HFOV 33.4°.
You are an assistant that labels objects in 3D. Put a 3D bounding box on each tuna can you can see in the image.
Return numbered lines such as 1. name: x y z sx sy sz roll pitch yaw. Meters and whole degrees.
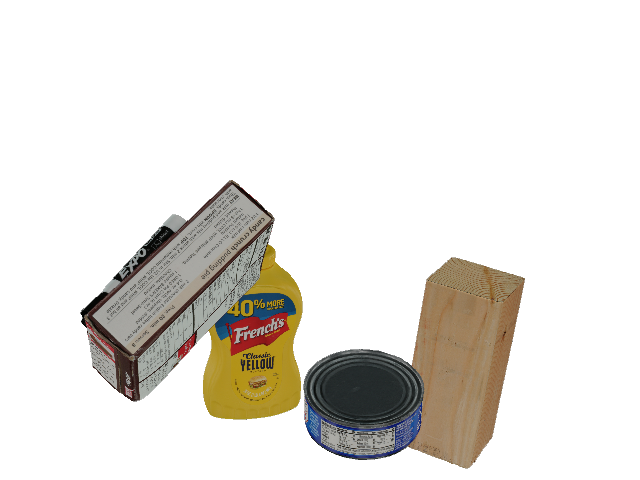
1. tuna can: 0.031 0.117 0.762 0.086 0.034 0.086 0 31 0

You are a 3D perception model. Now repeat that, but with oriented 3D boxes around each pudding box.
1. pudding box: -0.078 0.030 0.593 0.039 0.113 0.090 39 -23 9

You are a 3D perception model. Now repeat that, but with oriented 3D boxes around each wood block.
1. wood block: 0.159 0.137 1.205 0.090 0.206 0.090 17 22 22

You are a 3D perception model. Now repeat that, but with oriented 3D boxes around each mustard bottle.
1. mustard bottle: -0.066 0.078 1.037 0.096 0.192 0.058 -3 22 -13

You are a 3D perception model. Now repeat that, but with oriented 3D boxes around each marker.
1. marker: -0.144 0.024 0.831 0.020 0.020 0.121 0 40 42
